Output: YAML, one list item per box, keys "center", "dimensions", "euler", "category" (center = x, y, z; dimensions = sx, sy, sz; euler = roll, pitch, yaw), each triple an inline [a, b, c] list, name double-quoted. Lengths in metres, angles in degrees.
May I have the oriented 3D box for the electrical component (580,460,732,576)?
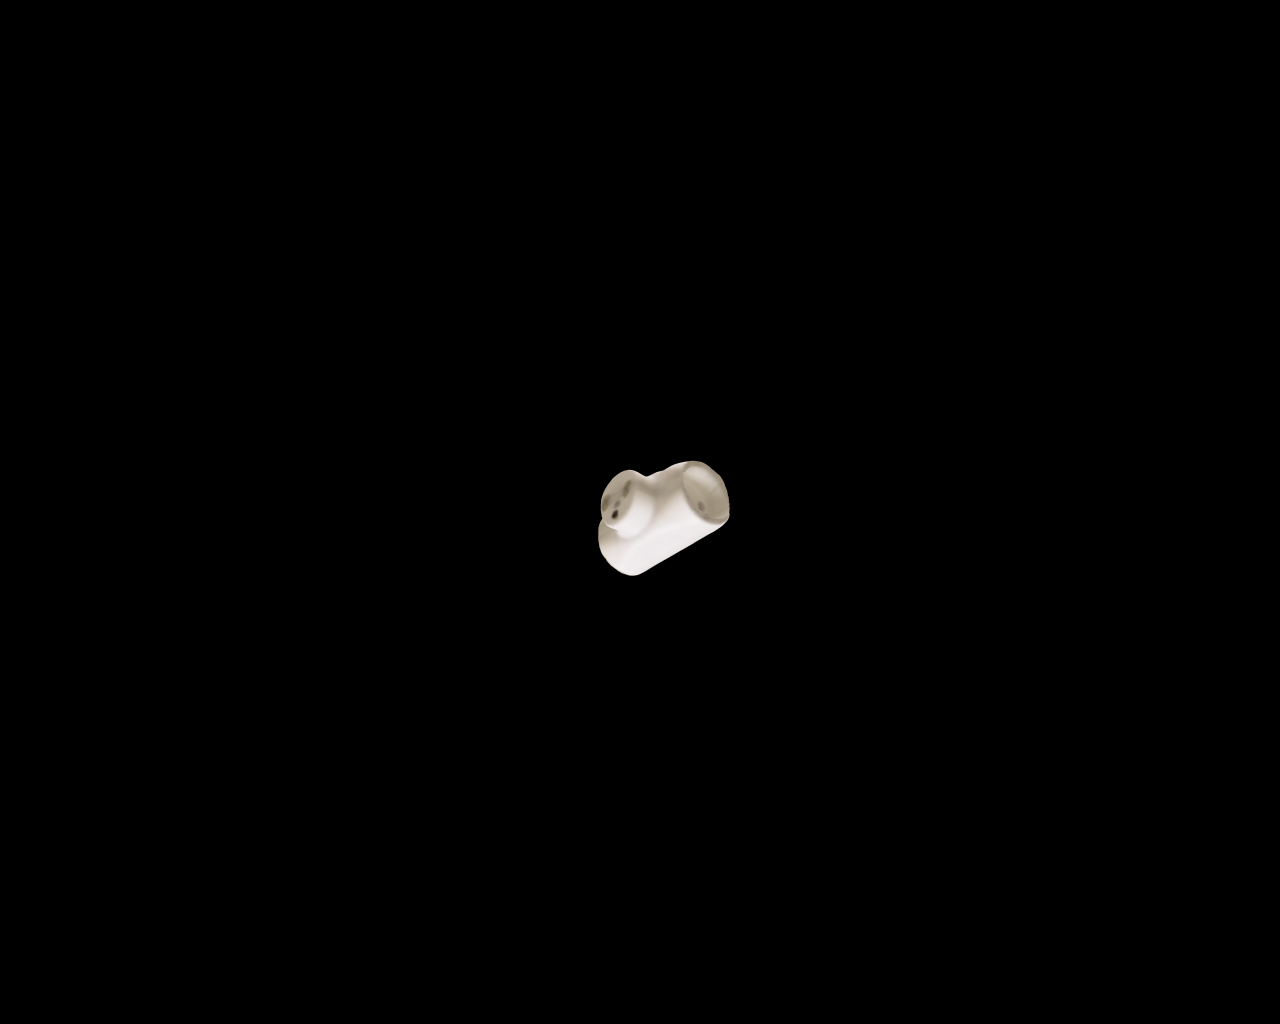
- center: [0.001, -0.003, 0.650]
  dimensions: [0.079, 0.044, 0.077]
  euler: [27, -44, -33]
  category: "electrical component"
